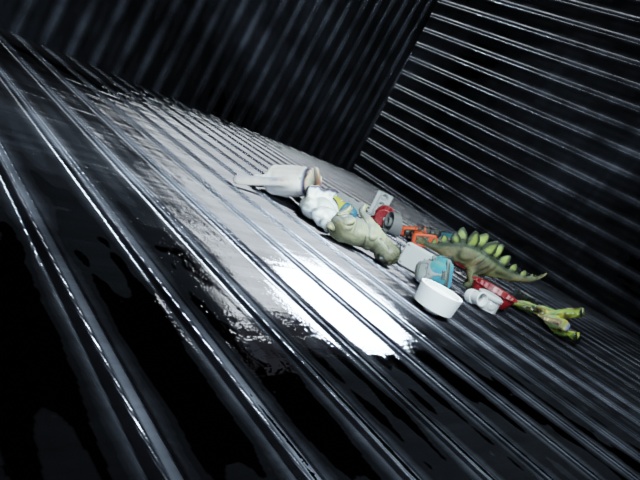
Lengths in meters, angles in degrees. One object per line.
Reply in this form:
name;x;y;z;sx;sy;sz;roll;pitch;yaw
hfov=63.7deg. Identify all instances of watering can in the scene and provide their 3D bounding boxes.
watering can;-0.121;-0.189;1.657;0.224;0.103;0.350;5;10;16

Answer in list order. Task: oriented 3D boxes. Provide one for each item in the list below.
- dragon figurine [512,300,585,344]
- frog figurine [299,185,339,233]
dragon figurine;0.784;0.266;1.804;0.244;0.122;0.408;14;0;37
frog figurine;0.005;-0.080;1.592;0.136;0.121;0.163;27;43;-47
